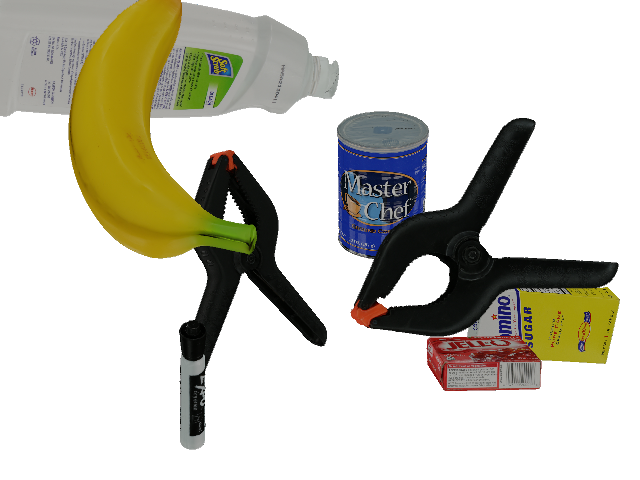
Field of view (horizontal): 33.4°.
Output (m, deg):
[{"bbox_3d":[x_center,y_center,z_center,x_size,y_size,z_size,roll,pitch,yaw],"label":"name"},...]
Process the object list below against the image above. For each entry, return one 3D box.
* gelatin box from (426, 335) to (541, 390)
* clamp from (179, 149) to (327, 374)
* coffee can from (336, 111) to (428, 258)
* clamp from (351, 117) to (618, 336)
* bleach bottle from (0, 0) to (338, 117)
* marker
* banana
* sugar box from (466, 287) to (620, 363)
[{"bbox_3d":[0.144,0.108,0.953,0.089,0.030,0.073,0,12,-4],"label":"gelatin box"},{"bbox_3d":[-0.066,0.021,0.998,0.164,0.210,0.036,-4,-1,-40],"label":"clamp"},{"bbox_3d":[0.070,-0.064,1.223,0.103,0.140,0.103,-1,29,0],"label":"coffee can"},{"bbox_3d":[0.103,0.015,0.680,0.171,0.120,0.039,-39,-7,-4],"label":"clamp"},{"bbox_3d":[-0.112,-0.129,0.791,0.250,0.068,0.103,5,-42,-14],"label":"bleach bottle"},{"bbox_3d":[-0.092,0.104,0.766,0.020,0.121,0.020,4,39,-3],"label":"marker"},{"bbox_3d":[-0.084,-0.055,0.502,0.069,0.037,0.198,-5,46,-16],"label":"banana"},{"bbox_3d":[0.278,0.102,1.338,0.176,0.093,0.048,3,18,-11],"label":"sugar box"}]
